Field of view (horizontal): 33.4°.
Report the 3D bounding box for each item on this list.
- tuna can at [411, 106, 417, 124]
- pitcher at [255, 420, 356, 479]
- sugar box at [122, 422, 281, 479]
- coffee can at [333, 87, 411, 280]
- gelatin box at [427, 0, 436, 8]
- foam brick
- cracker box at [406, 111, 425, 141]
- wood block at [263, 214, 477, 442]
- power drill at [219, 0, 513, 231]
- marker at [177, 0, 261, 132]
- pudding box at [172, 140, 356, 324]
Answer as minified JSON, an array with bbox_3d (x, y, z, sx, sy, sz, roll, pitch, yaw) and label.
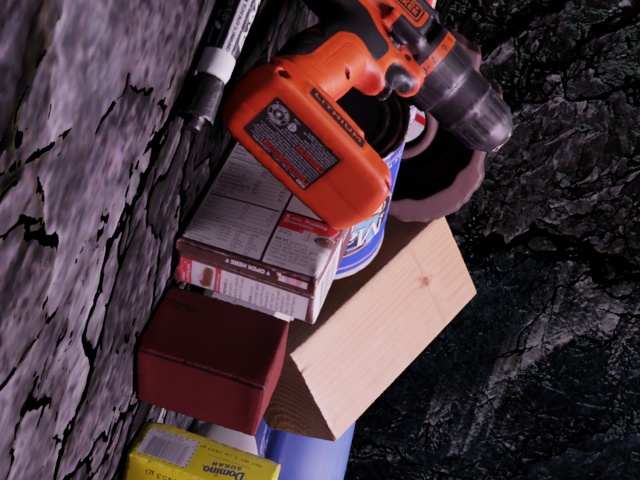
[{"bbox_3d":[0.060,-0.146,1.091,0.086,0.086,0.034,-65,173,-49],"label":"tuna can"},{"bbox_3d":[-0.020,0.171,1.160,0.149,0.144,0.242,-29,-140,60],"label":"pitcher"},{"bbox_3d":[-0.091,0.210,0.704,0.048,0.093,0.176,-59,165,-63],"label":"sugar box"},{"bbox_3d":[0.005,-0.050,0.776,0.140,0.103,0.102,99,11,-56],"label":"coffee can"},{"bbox_3d":[0.039,-0.185,0.755,0.073,0.089,0.030,80,29,-79],"label":"gelatin box"},{"bbox_3d":[-0.063,0.070,0.625,0.051,0.078,0.053,99,10,-46],"label":"foam brick"},{"bbox_3d":[0.045,-0.032,1.131,0.164,0.072,0.213,-50,-166,44],"label":"cracker box"},{"bbox_3d":[0.031,0.069,0.918,0.205,0.090,0.091,-40,115,-34],"label":"wood block"},{"bbox_3d":[0.034,-0.089,0.660,0.057,0.184,0.187,-41,-169,40],"label":"power drill"},{"bbox_3d":[-0.044,-0.109,0.541,0.020,0.020,0.121,87,21,-74],"label":"marker"},{"bbox_3d":[-0.028,-0.011,0.651,0.113,0.090,0.039,-65,169,-46],"label":"pudding box"}]
